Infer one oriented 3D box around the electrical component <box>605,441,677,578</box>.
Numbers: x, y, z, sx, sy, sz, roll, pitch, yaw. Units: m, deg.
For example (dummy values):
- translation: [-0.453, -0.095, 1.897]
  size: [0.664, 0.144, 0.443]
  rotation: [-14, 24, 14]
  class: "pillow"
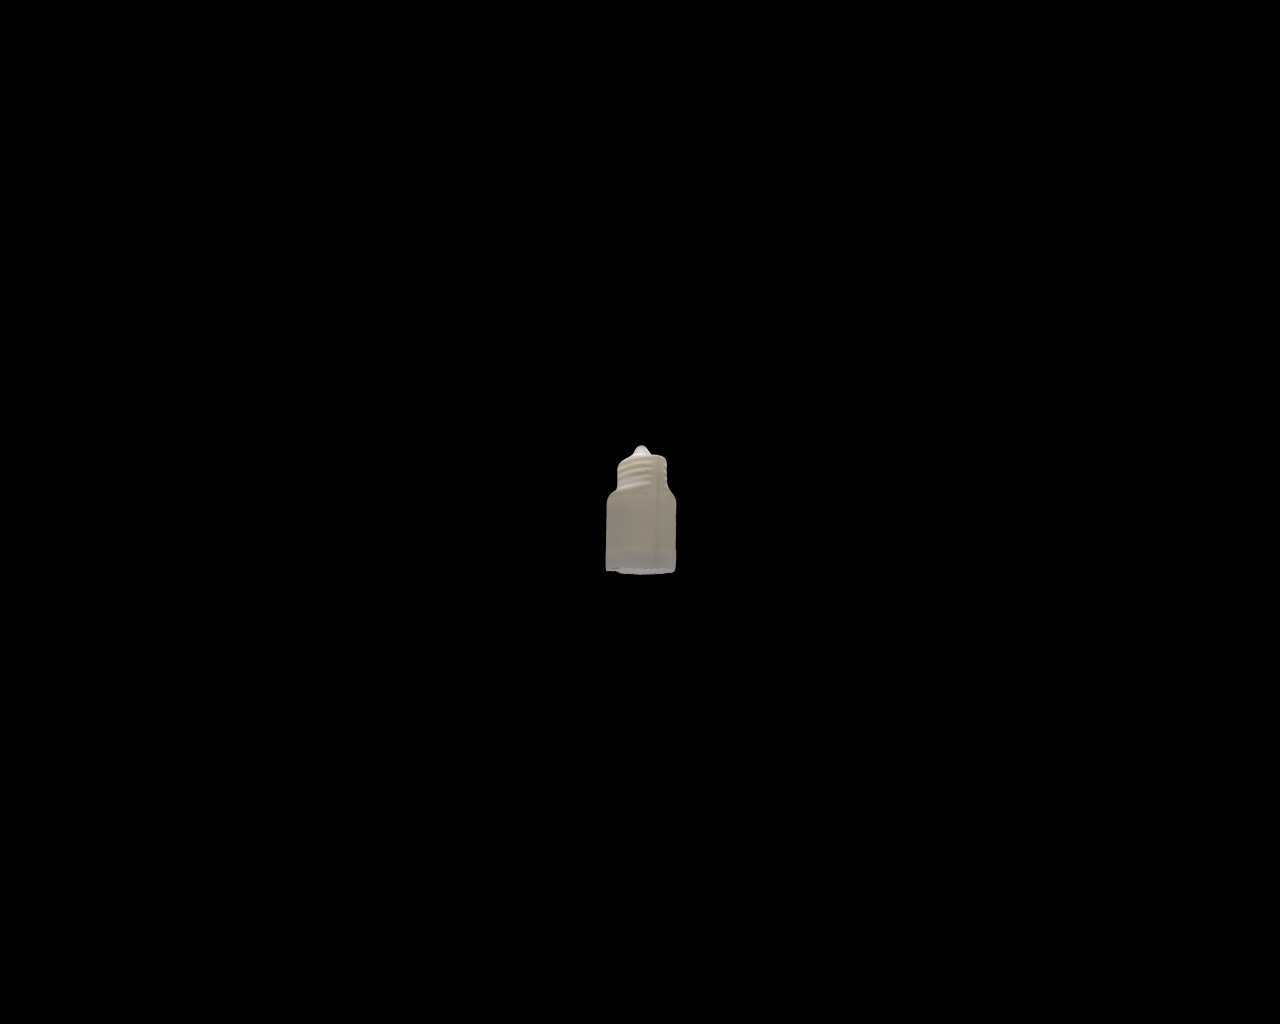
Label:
- translation: [0.001, -0.003, 0.650]
  size: [0.043, 0.081, 0.043]
  rotation: [0, -10, 0]
  class: "electrical component"
